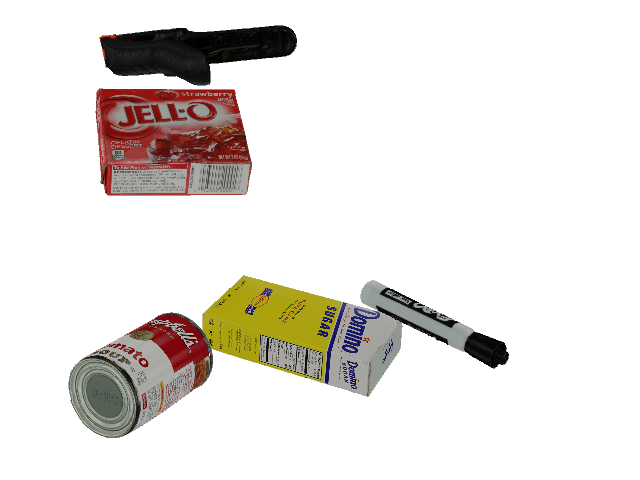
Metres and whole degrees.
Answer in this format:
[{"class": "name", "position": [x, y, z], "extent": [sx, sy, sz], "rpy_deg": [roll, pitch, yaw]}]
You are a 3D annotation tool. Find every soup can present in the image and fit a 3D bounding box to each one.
[{"class": "soup can", "position": [-0.141, 0.105, 0.840], "extent": [0.069, 0.068, 0.102], "rpy_deg": [0, 15, 29]}]

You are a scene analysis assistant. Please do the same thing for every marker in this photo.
[{"class": "marker", "position": [0.078, 0.058, 0.742], "extent": [0.121, 0.020, 0.020], "rpy_deg": [25, 16, 37]}]

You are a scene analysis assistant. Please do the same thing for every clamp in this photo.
[{"class": "clamp", "position": [-0.106, -0.155, 0.868], "extent": [0.172, 0.039, 0.120], "rpy_deg": [16, 25, 42]}]

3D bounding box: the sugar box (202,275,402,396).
[{"class": "sugar box", "position": [-0.017, 0.089, 1.039], "extent": [0.176, 0.048, 0.093], "rpy_deg": [11, 28, 20]}]

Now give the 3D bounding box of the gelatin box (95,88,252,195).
[{"class": "gelatin box", "position": [-0.092, -0.062, 0.657], "extent": [0.089, 0.030, 0.073], "rpy_deg": [-1, 45, -15]}]
